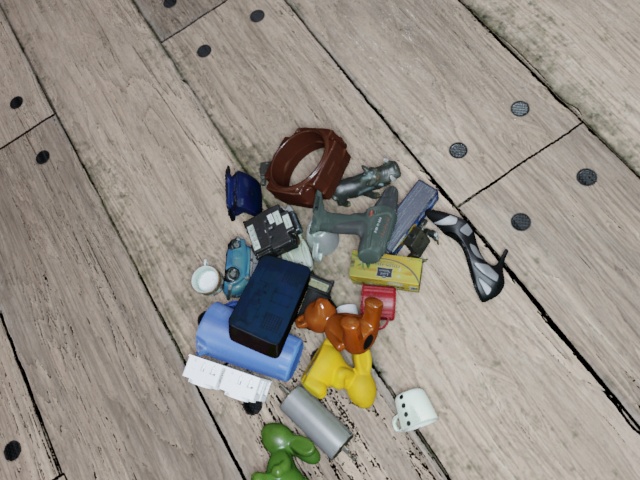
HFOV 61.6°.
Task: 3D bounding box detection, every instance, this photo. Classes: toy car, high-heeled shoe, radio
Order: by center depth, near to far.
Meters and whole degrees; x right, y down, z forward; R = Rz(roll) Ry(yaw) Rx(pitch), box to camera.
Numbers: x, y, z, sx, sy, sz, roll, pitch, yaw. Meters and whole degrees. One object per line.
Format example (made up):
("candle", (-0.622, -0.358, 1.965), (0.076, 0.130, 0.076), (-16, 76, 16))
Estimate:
("radio", (-0.117, 0.148, 1.261), (0.131, 0.073, 0.230), (18, 50, 6))
("high-heeled shoe", (0.336, 0.036, 1.294), (0.249, 0.086, 0.145), (30, 81, 14))
("toy car", (-0.195, 0.076, 1.383), (0.103, 0.109, 0.162), (9, 60, -11))
("toy car", (-0.077, 0.000, 1.400), (0.073, 0.056, 0.202), (-23, 70, 3))

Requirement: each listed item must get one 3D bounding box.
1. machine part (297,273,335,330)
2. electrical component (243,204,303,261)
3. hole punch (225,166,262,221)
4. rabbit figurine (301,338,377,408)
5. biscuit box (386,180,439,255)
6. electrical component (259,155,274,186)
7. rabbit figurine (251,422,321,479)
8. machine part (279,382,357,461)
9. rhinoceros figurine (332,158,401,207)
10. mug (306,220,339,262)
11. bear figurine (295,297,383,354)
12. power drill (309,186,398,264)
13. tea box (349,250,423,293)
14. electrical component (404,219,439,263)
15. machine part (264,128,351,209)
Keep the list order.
("machine part", (-0.020, 0.155, 1.349), (0.084, 0.039, 0.139), (19, 74, 8))
("electrical component", (-0.114, -0.020, 1.356), (0.134, 0.058, 0.115), (-24, 69, 10))
("hole punch", (-0.206, -0.117, 1.438), (0.092, 0.115, 0.142), (-2, 72, 2))
("rabbit figurine", (0.060, 0.316, 1.255), (0.173, 0.122, 0.162), (33, 71, 5))
("biscuit box", (0.220, -0.054, 1.359), (0.063, 0.059, 0.202), (36, 82, 21))
("electrical component", (-0.139, -0.196, 1.495), (0.063, 0.021, 0.094), (-3, 72, 10))
("rabbit figurine", (-0.083, 0.491, 1.210), (0.159, 0.121, 0.170), (-12, 55, 3))
("machine part", (-0.009, 0.417, 1.238), (0.243, 0.079, 0.079), (39, 83, 19))
("rhinoceros figurine", (0.115, -0.152, 1.386), (0.190, 0.112, 0.073), (-19, 67, 13))
("mug", (-0.003, -0.004, 1.360), (0.081, 0.107, 0.109), (14, 73, 17))
("bear figurine", (0.038, 0.173, 1.222), (0.196, 0.131, 0.120), (29, 46, 36))
("power drill", (0.082, -0.058, 1.295), (0.207, 0.086, 0.232), (16, 55, -6))
("tea box", (0.161, 0.077, 1.307), (0.170, 0.098, 0.068), (8, 74, 12))
("electrical component", (0.252, 0.008, 1.331), (0.045, 0.078, 0.102), (26, 72, 42))
("machine part", (-0.036, -0.191, 1.400), (0.202, 0.087, 0.201), (14, 73, 44))
